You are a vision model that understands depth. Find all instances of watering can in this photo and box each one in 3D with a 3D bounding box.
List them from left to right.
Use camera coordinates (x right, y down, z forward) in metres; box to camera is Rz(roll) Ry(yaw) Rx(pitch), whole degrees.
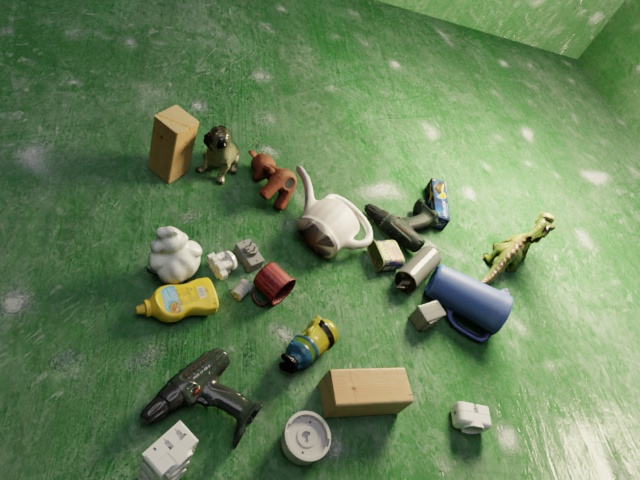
[{"bbox_3d":[0.005,-0.081,1.602,0.349,0.102,0.228,40,48,10],"label":"watering can"}]

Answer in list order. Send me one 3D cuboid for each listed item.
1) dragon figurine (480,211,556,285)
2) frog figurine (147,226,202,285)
[{"bbox_3d":[0.684,0.014,1.741,0.123,0.238,0.417,45,46,8],"label":"dragon figurine"},{"bbox_3d":[-0.364,0.033,1.303,0.138,0.156,0.125,-9,58,-30],"label":"frog figurine"}]
